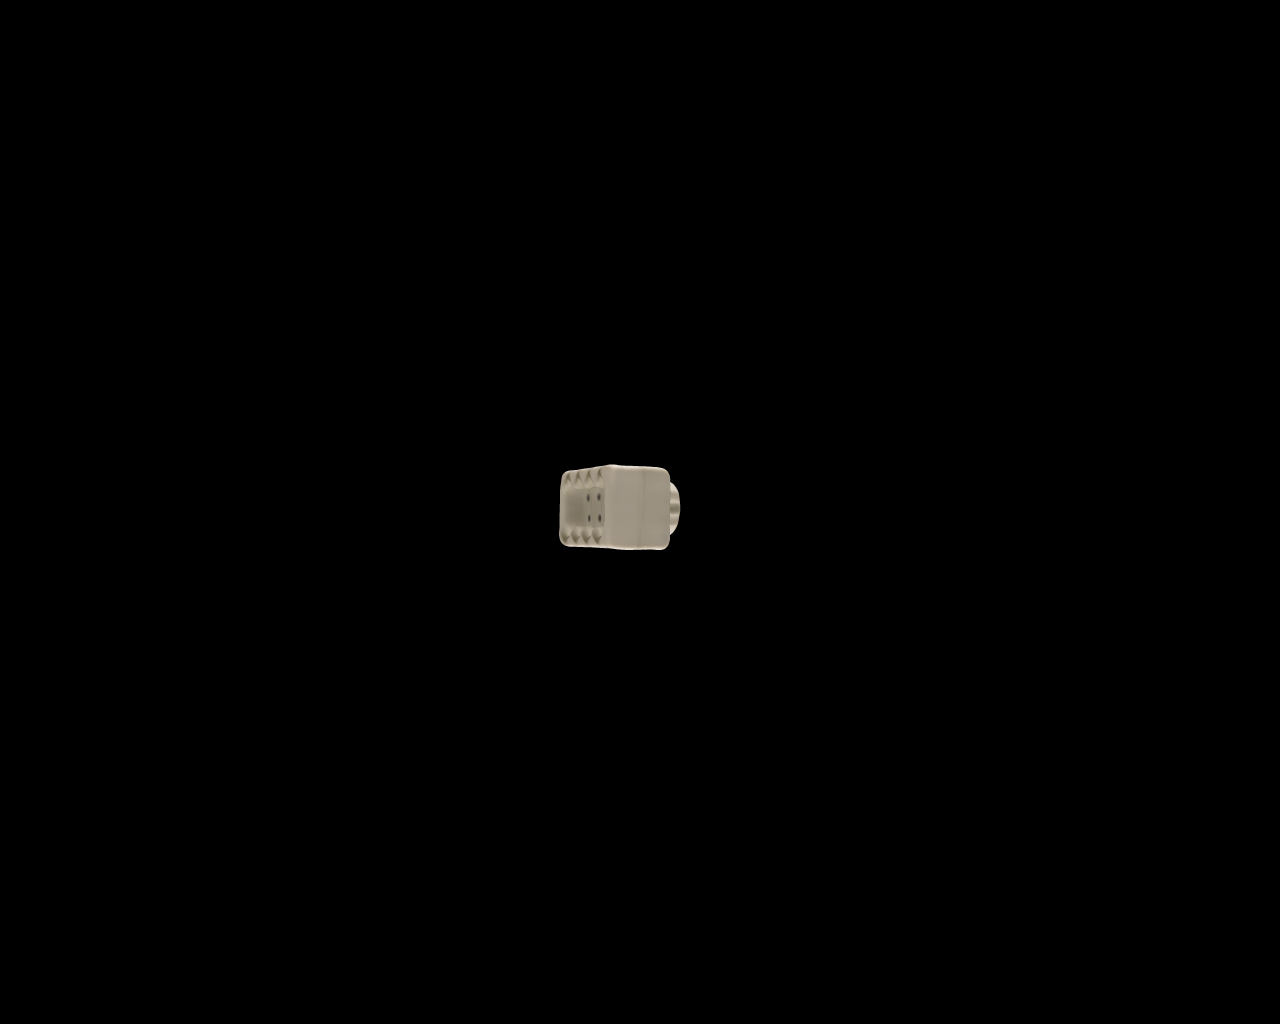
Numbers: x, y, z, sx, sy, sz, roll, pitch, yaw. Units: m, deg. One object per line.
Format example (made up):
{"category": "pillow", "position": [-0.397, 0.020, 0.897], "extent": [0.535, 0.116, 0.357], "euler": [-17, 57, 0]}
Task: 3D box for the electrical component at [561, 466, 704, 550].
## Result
{"category": "electrical component", "position": [0.001, -0.003, 0.650], "extent": [0.076, 0.047, 0.083], "euler": [0, 0, -24]}
